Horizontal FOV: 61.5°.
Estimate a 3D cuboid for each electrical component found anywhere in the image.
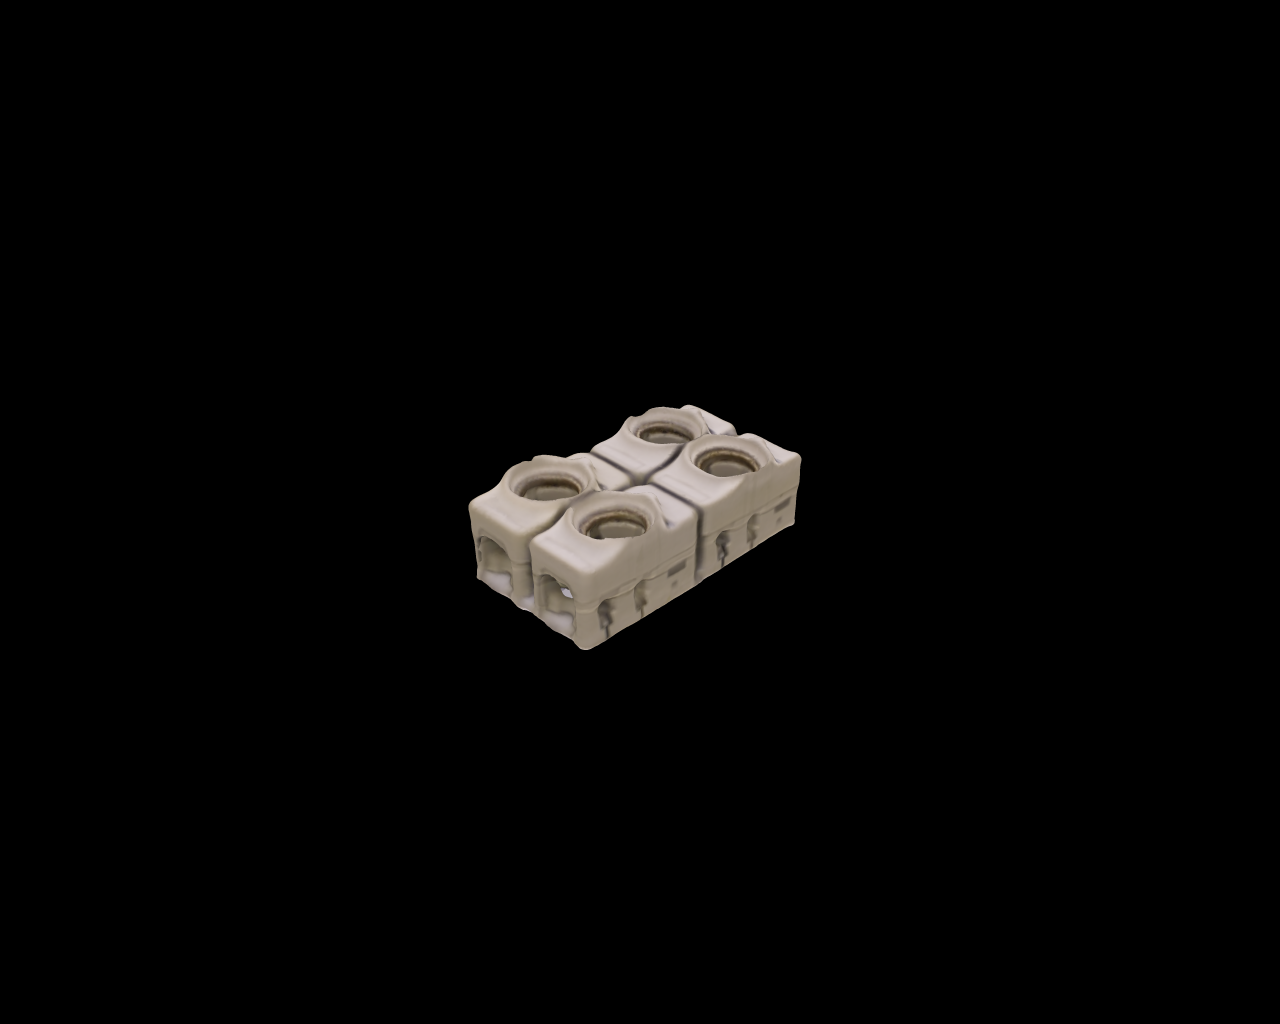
[{"bbox_3d":[0.001,-0.003,0.650,0.186,0.060,0.105,-27,42,-36],"label":"electrical component"}]
